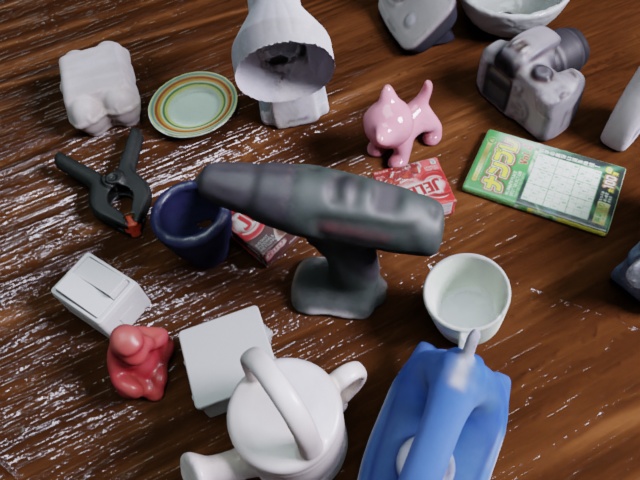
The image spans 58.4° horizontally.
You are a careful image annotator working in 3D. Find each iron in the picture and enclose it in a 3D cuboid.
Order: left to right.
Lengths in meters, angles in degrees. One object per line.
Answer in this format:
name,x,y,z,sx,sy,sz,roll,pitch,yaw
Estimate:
iron,0.089,0.201,0.492,0.118,0.141,0.258,20,62,17

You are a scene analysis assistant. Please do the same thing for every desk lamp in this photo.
desk lamp,-0.050,-0.243,0.740,0.118,0.214,0.203,-10,58,-1

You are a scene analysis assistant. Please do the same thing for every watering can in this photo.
watering can,-0.034,0.160,0.497,0.100,0.194,0.173,28,64,21

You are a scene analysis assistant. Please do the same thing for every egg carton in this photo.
egg carton,-0.321,-0.224,0.836,0.107,0.069,0.150,-19,58,-7

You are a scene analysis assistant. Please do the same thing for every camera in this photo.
camera,0.306,-0.231,0.768,0.137,0.101,0.143,-30,60,-14

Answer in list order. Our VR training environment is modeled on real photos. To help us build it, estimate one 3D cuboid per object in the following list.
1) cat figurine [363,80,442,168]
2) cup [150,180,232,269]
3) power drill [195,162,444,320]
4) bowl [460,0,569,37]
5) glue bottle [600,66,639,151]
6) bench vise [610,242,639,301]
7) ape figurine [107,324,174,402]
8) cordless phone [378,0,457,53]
cat figurine,0.101,-0.153,0.727,0.128,0.118,0.067,-41,63,-19
cup,-0.133,-0.018,0.676,0.091,0.095,0.118,34,66,23
power drill,0.005,0.002,0.584,0.229,0.209,0.075,4,58,8
bowl,0.288,-0.361,0.867,0.167,0.075,0.167,-2,58,4
glue bottle,0.396,-0.188,0.691,0.037,0.173,0.078,37,68,24
bench vise,0.396,-0.027,0.562,0.121,0.220,0.208,27,64,20
ape figurine,-0.192,0.119,0.597,0.076,0.092,0.078,38,68,25
cordless phone,0.144,-0.383,0.828,0.094,0.185,0.147,-20,58,-7
